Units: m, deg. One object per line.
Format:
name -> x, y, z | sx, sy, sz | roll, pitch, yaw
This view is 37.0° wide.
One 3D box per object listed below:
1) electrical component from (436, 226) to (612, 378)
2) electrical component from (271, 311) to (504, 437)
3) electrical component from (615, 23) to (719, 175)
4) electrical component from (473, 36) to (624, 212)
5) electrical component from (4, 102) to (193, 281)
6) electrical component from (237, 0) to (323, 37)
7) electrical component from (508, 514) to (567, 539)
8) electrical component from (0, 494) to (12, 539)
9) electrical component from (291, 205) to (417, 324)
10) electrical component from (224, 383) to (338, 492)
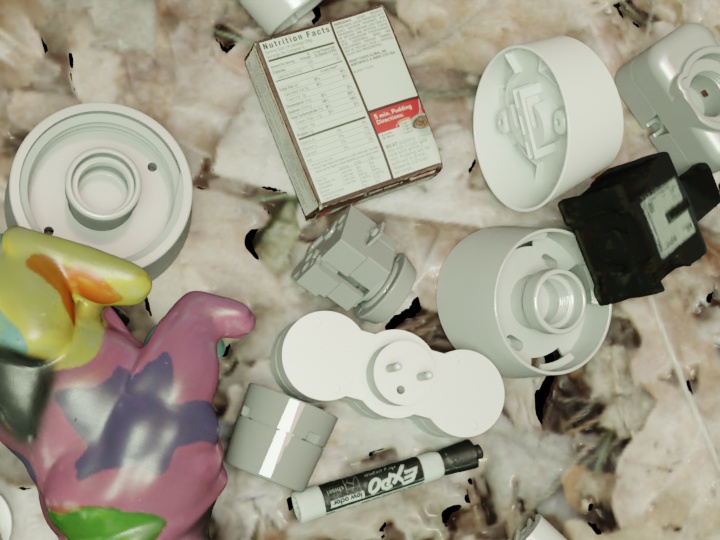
electrical component -> 0.106, 0.019, 0.677 | 0.099, 0.064, 0.099 | 1, 87, -27
electrical component -> 0.021, 0.061, 0.629 | 0.138, 0.074, 0.052 | 16, 77, -12
electrical component -> 0.225, -0.113, 0.721 | 0.054, 0.059, 0.095 | -35, 91, -18
electrical component -> 0.114, -0.093, 0.669 | 0.064, 0.099, 0.099 | -24, 88, -23
electrical component -> -0.146, -0.042, 0.607 | 0.108, 0.060, 0.108 | 2, 80, -15
electrical component -> -0.050, -0.176, 0.659 | 0.055, 0.055, 0.047 | -39, 96, -17
electrical component -> 0.115, 0.177, 0.655 | 0.046, 0.040, 0.040 | 45, 73, 2
electrical component -> -0.209, 0.136, 0.564 | 0.048, 0.055, 0.066 | -15, 85, -17
electrical component -> 0.000, 0.000, 0.644 | 0.055, 0.066, 0.048 | 37, 35, -16
electrical component -> -0.047, 0.096, 0.616 | 0.055, 0.055, 0.047 | 24, 80, -11
